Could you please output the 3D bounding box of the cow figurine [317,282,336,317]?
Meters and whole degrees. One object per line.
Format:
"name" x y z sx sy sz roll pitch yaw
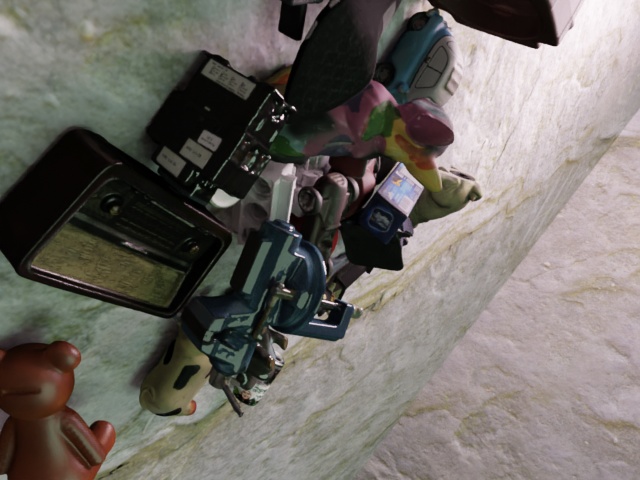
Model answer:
"cow figurine" -0.016 0.097 0.911 0.167 0.098 0.068 9 76 -57

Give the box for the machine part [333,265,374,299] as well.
"machine part" 0.055 0.081 1.077 0.139 0.039 0.084 -40 158 -25

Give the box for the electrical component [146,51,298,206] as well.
"electrical component" -0.104 -0.105 0.532 0.134 0.115 0.058 -54 149 3

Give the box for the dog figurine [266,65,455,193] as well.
"dog figurine" 0.047 -0.126 0.629 0.191 0.219 0.108 -34 145 -32

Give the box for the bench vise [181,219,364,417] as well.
"bench vise" -0.042 0.095 0.682 0.240 0.129 0.223 18 87 -40

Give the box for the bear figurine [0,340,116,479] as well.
"bear figurine" -0.308 0.189 0.602 0.120 0.132 0.195 -6 103 -11

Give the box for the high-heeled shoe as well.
"high-heeled shoe" 0.027 -0.238 0.596 0.249 0.145 0.086 -44 120 6

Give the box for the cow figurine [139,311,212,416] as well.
"cow figurine" -0.188 0.165 0.768 0.195 0.086 0.127 -54 159 5

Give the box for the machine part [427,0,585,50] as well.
"machine part" 0.219 -0.330 0.664 0.087 0.202 0.201 -61 152 9

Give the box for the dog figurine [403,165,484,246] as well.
"dog figurine" 0.198 -0.052 1.013 0.121 0.173 0.190 -4 120 -42

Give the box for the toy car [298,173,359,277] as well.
"toy car" -0.002 -0.002 0.768 0.089 0.053 0.202 -20 136 -46

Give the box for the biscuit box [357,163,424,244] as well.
"biscuit box" 0.120 -0.068 0.856 0.062 0.059 0.203 -55 177 31

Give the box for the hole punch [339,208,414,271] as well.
"hole punch" 0.104 -0.018 0.954 0.115 0.142 0.092 73 36 -48

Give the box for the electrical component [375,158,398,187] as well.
"electrical component" 0.103 -0.131 0.904 0.102 0.045 0.078 -52 -178 4

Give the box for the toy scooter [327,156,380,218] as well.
"toy scooter" 0.066 -0.124 0.817 0.135 0.075 0.183 -22 132 -46

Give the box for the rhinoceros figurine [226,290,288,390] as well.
"rhinoceros figurine" -0.114 0.164 0.852 0.073 0.112 0.190 -63 156 -52

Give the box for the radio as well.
"radio" -0.195 -0.006 0.552 0.131 0.073 0.229 -50 155 -1

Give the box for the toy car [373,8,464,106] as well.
"toy car" 0.154 -0.242 0.782 0.161 0.103 0.109 -56 154 12

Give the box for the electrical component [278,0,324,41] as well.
"electrical component" -0.034 -0.252 0.512 0.048 0.075 0.119 -27 147 -41
